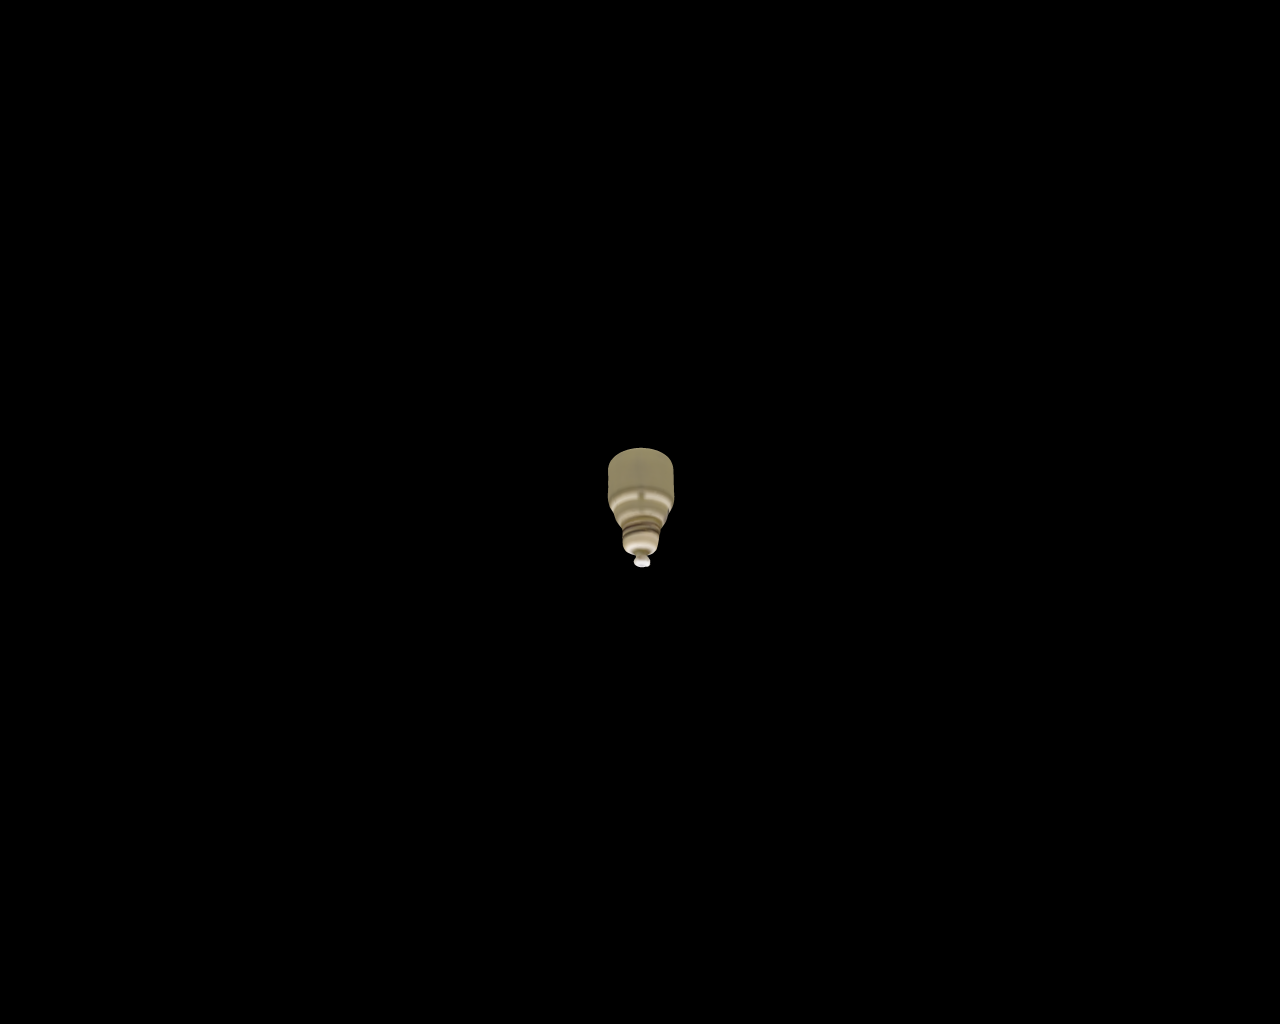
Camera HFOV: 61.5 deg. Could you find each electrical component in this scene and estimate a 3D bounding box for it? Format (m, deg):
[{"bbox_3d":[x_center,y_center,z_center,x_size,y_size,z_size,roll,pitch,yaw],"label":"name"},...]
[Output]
[{"bbox_3d":[0.001,-0.003,0.650,0.040,0.078,0.040,0,-29,0],"label":"electrical component"}]
